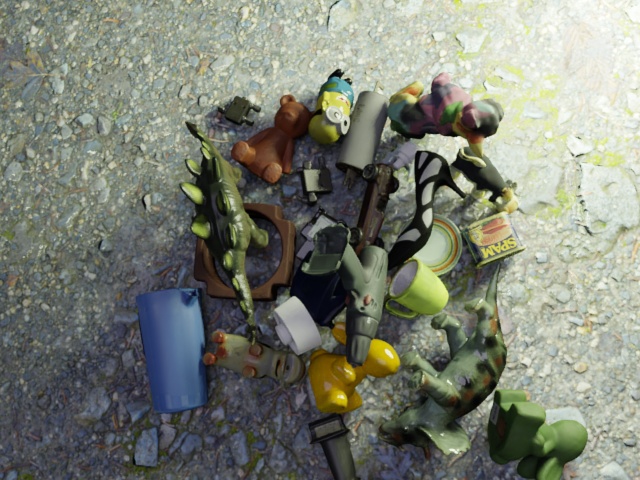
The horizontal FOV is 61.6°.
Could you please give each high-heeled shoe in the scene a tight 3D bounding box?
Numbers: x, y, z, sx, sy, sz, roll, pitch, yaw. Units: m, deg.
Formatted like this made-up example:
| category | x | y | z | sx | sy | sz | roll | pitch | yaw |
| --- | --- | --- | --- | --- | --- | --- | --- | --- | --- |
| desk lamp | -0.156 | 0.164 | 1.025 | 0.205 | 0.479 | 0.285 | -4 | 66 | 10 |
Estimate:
| category | x | y | z | sx | sy | sz | roll | pitch | yaw |
| --- | --- | --- | --- | --- | --- | --- | --- | --- | --- |
| high-heeled shoe | 0.178 | -0.066 | 1.084 | 0.249 | 0.086 | 0.145 | -45 | 69 | -2 |

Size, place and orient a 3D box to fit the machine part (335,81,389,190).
| category | x | y | z | sx | sy | sz | roll | pitch | yaw |
| --- | --- | --- | --- | --- | --- | --- | --- | --- | --- |
| machine part | 0.093 | -0.224 | 1.143 | 0.079 | 0.079 | 0.243 | 18 | 84 | 11 |

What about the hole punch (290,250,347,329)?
| category | x | y | z | sx | sy | sz | roll | pitch | yaw |
| --- | --- | --- | --- | --- | --- | --- | --- | --- | --- |
| hole punch | -0.002 | 0.095 | 1.069 | 0.116 | 0.092 | 0.142 | -47 | 45 | -6 |

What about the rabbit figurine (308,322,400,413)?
| category | x | y | z | sx | sy | sz | roll | pitch | yaw |
| --- | --- | --- | --- | --- | --- | --- | --- | --- | --- |
| rabbit figurine | 0.071 | 0.242 | 1.042 | 0.173 | 0.121 | 0.162 | -28 | 53 | 22 |

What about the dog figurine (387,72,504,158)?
| category | x | y | z | sx | sy | sz | roll | pitch | yaw |
| --- | --- | --- | --- | --- | --- | --- | --- | --- | --- |
| dog figurine | 0.246 | -0.234 | 1.054 | 0.192 | 0.108 | 0.219 | -21 | 37 | 3 |

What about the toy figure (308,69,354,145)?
| category | x | y | z | sx | sy | sz | roll | pitch | yaw |
| --- | --- | --- | --- | --- | --- | --- | --- | --- | --- |
| toy figure | 0.027 | -0.280 | 1.146 | 0.082 | 0.089 | 0.180 | 20 | 52 | -15 |

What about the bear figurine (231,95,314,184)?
| category | x | y | z | sx | sy | sz | roll | pitch | yaw |
| --- | --- | --- | --- | --- | --- | --- | --- | --- | --- |
| bear figurine | -0.085 | -0.219 | 1.146 | 0.120 | 0.132 | 0.196 | 37 | 92 | 1 |

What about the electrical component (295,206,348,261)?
| category | x | y | z | sx | sy | sz | roll | pitch | yaw |
| --- | --- | --- | --- | --- | --- | --- | --- | --- | --- |
| electrical component | -0.002 | -0.003 | 1.131 | 0.075 | 0.047 | 0.119 | 31 | 86 | 13 |

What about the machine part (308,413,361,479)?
| category | x | y | z | sx | sy | sz | roll | pitch | yaw |
| --- | --- | --- | --- | --- | --- | --- | --- | --- | --- |
| machine part | 0.031 | 0.414 | 1.053 | 0.084 | 0.039 | 0.139 | -22 | 69 | -5 |

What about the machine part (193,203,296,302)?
| category | x | y | z | sx | sy | sz | roll | pitch | yaw |
| --- | --- | --- | --- | --- | --- | --- | --- | --- | --- |
| machine part | -0.154 | 0.027 | 1.129 | 0.202 | 0.087 | 0.201 | 2 | 80 | 7 |

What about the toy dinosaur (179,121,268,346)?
| category | x | y | z | sx | sy | sz | roll | pitch | yaw |
| --- | --- | --- | --- | --- | --- | --- | --- | --- | --- |
| toy dinosaur | -0.179 | -0.029 | 0.999 | 0.105 | 0.198 | 0.471 | -24 | 76 | 6 |

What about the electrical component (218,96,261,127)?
| category | x | y | z | sx | sy | sz | roll | pitch | yaw |
| --- | --- | --- | --- | --- | --- | --- | --- | --- | --- |
| electrical component | -0.185 | -0.296 | 1.225 | 0.094 | 0.021 | 0.063 | 25 | 84 | 13 |

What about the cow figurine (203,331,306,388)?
| category | x | y | z | sx | sy | sz | roll | pitch | yaw |
| --- | --- | --- | --- | --- | --- | --- | --- | --- | --- |
| cow figurine | -0.119 | 0.242 | 1.077 | 0.195 | 0.127 | 0.085 | 10 | 80 | 24 |

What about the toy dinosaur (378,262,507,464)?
| category | x | y | z | sx | sy | sz | roll | pitch | yaw |
| --- | --- | --- | --- | --- | --- | --- | --- | --- | --- |
| toy dinosaur | 0.276 | 0.244 | 1.015 | 0.405 | 0.131 | 0.192 | -44 | 105 | -12 |

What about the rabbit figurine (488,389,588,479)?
| category | x | y | z | sx | sy | sz | roll | pitch | yaw |
| --- | --- | --- | --- | --- | --- | --- | --- | --- | --- |
| rabbit figurine | 0.404 | 0.366 | 0.975 | 0.170 | 0.121 | 0.159 | 12 | 85 | -5 |

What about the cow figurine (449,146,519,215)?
| category | x | y | z | sx | sy | sz | roll | pitch | yaw |
| --- | --- | --- | --- | --- | --- | --- | --- | --- | --- |
| cow figurine | 0.339 | -0.121 | 1.080 | 0.167 | 0.098 | 0.068 | 40 | 84 | 7 |

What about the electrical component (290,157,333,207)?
| category | x | y | z | sx | sy | sz | roll | pitch | yaw |
| --- | --- | --- | --- | --- | --- | --- | --- | --- | --- |
| electrical component | -0.017 | -0.125 | 1.161 | 0.078 | 0.045 | 0.102 | -11 | 79 | -23 |

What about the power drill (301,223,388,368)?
| category | x | y | z | sx | sy | sz | roll | pitch | yaw |
| --- | --- | --- | --- | --- | --- | --- | --- | --- | --- |
| power drill | 0.054 | 0.086 | 0.964 | 0.086 | 0.207 | 0.232 | -8 | 50 | 39 |

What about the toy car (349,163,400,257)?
| category | x | y | z | sx | sy | sz | roll | pitch | yaw |
| --- | --- | --- | --- | --- | --- | --- | --- | --- | --- |
| toy car | 0.113 | -0.060 | 1.102 | 0.053 | 0.089 | 0.202 | 6 | 77 | 41 |
